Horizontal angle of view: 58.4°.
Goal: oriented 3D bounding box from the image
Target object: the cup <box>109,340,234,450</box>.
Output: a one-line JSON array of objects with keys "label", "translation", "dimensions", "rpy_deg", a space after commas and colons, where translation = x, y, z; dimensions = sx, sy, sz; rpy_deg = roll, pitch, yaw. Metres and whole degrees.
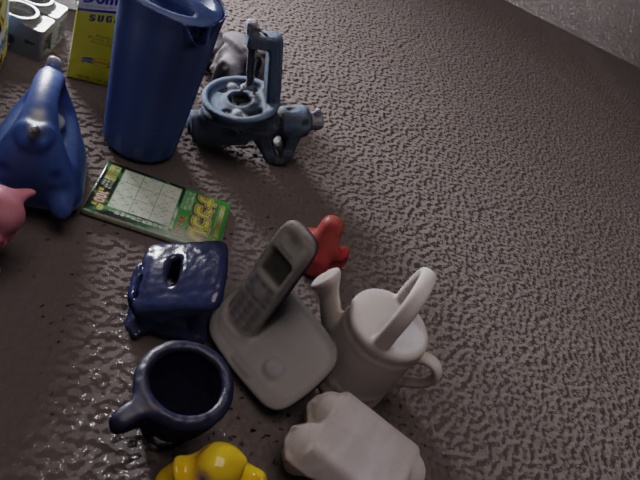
[{"label": "cup", "translation": [-0.146, 0.161, 0.534], "dimensions": [0.118, 0.095, 0.091], "rpy_deg": [-23, 62, -45]}]

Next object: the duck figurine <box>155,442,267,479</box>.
[{"label": "duck figurine", "translation": [-0.092, 0.215, 0.518], "dimensions": [0.105, 0.086, 0.077], "rpy_deg": [11, 43, -22]}]

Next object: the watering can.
[{"label": "watering can", "translation": [0.065, 0.101, 0.653], "dimensions": [0.173, 0.194, 0.101], "rpy_deg": [21, 40, -11]}]

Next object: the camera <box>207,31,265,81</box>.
[{"label": "camera", "translation": [-0.160, -0.339, 1.055], "dimensions": [0.136, 0.100, 0.143], "rpy_deg": [44, 41, 16]}]

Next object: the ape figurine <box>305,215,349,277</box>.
[{"label": "ape figurine", "translation": [0.007, 0.003, 0.803], "dimensions": [0.077, 0.092, 0.076], "rpy_deg": [39, 39, 10]}]

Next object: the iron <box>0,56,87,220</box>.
[{"label": "iron", "translation": [-0.341, -0.149, 0.705], "dimensions": [0.119, 0.141, 0.258], "rpy_deg": [9, 44, -25]}]

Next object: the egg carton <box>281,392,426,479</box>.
[{"label": "egg carton", "translation": [0.037, 0.231, 0.596], "dimensions": [0.150, 0.069, 0.107], "rpy_deg": [36, 39, 7]}]

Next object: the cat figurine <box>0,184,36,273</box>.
[{"label": "cat figurine", "translation": [-0.356, -0.019, 0.574], "dimensions": [0.128, 0.117, 0.067], "rpy_deg": [1, 47, -32]}]

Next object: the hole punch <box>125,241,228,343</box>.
[{"label": "hole punch", "translation": [-0.160, 0.051, 0.646], "dimensions": [0.101, 0.091, 0.108], "rpy_deg": [16, 41, -18]}]

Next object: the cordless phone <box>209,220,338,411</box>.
[{"label": "cordless phone", "translation": [-0.034, 0.081, 0.619], "dimensions": [0.147, 0.185, 0.094], "rpy_deg": [46, 41, 18]}]

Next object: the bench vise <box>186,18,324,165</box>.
[{"label": "bench vise", "translation": [-0.086, -0.233, 0.894], "dimensions": [0.208, 0.219, 0.121], "rpy_deg": [-8, 52, -38]}]
